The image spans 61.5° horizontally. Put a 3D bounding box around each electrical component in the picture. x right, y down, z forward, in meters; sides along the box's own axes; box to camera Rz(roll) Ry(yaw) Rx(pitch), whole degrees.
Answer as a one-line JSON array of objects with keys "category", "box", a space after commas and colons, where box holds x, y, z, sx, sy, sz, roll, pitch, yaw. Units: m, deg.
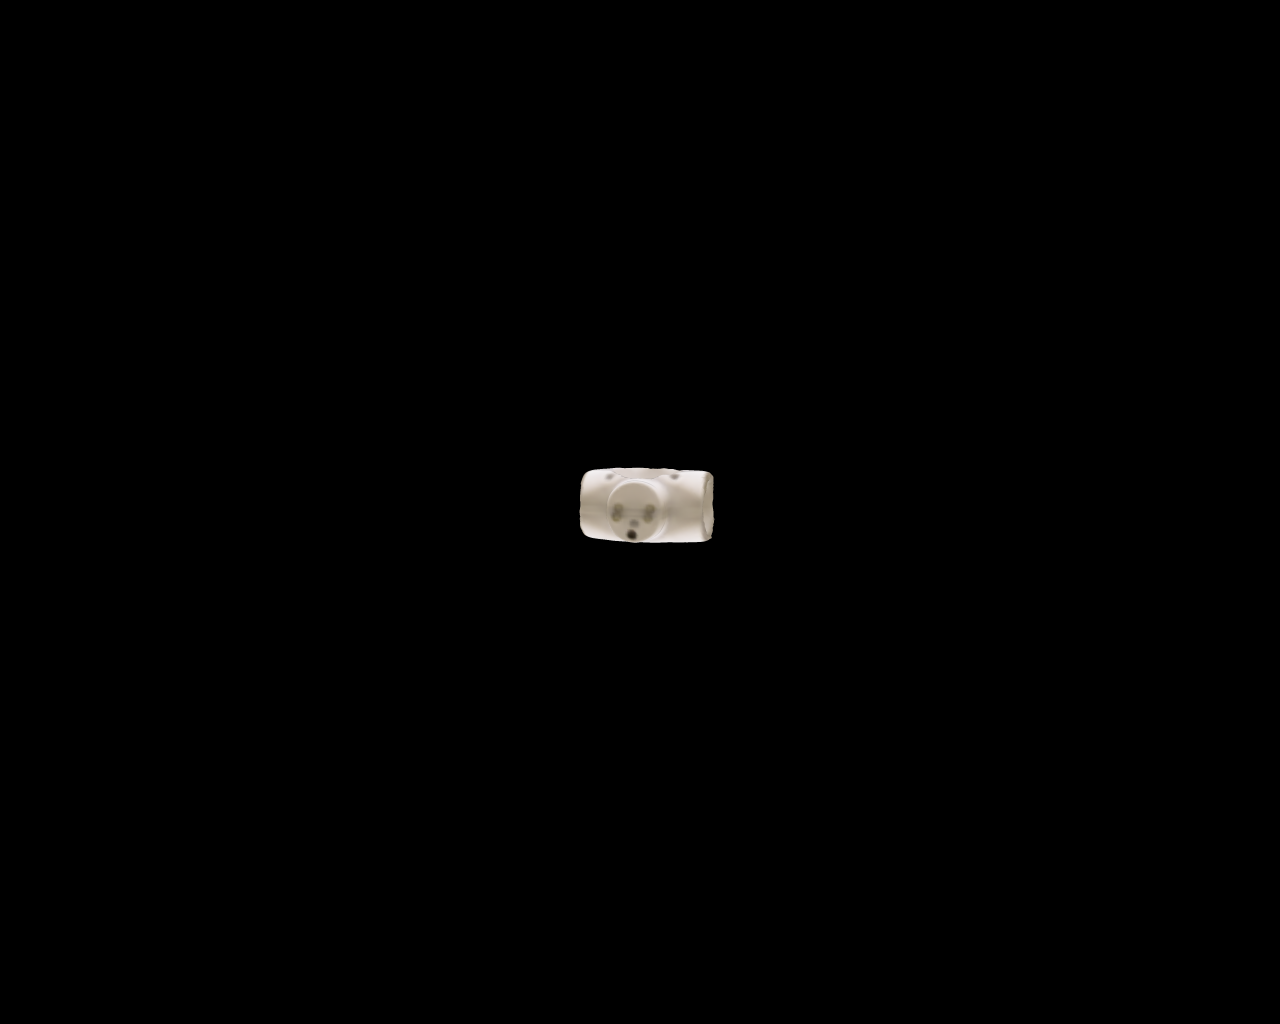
[{"category": "electrical component", "box": [0.001, -0.003, 0.650, 0.077, 0.044, 0.079, 2, 8, 14]}]
